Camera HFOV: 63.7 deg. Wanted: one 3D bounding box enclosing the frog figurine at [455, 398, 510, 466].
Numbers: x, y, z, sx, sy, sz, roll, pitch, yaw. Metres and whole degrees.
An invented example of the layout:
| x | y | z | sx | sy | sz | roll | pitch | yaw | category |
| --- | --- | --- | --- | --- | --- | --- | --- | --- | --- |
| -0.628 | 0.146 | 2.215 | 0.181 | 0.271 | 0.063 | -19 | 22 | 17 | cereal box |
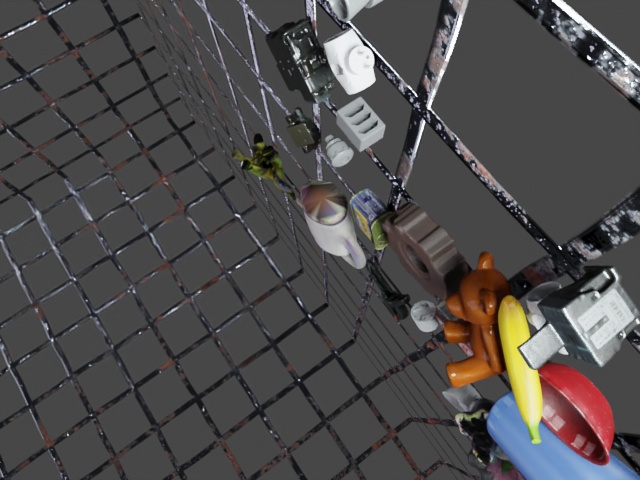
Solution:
| x | y | z | sx | sy | sz | roll | pitch | yaw | category |
| --- | --- | --- | --- | --- | --- | --- | --- | --- | --- |
| 0.388 | 0.412 | 1.130 | 0.158 | 0.122 | 0.139 | 14 | -165 | -45 | frog figurine |

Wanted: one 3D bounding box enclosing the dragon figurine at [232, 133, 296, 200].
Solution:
| x | y | z | sx | sy | sz | roll | pitch | yaw | category |
| --- | --- | --- | --- | --- | --- | --- | --- | --- | --- |
| -0.144 | -0.214 | 1.694 | 0.418 | 0.122 | 0.239 | 51 | -173 | 38 | dragon figurine |

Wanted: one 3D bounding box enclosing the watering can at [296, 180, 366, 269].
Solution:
| x | y | z | sx | sy | sz | roll | pitch | yaw | category |
| --- | --- | --- | --- | --- | --- | --- | --- | --- | --- |
| 0.004 | -0.067 | 1.324 | 0.354 | 0.104 | 0.219 | 49 | 167 | 38 | watering can |
